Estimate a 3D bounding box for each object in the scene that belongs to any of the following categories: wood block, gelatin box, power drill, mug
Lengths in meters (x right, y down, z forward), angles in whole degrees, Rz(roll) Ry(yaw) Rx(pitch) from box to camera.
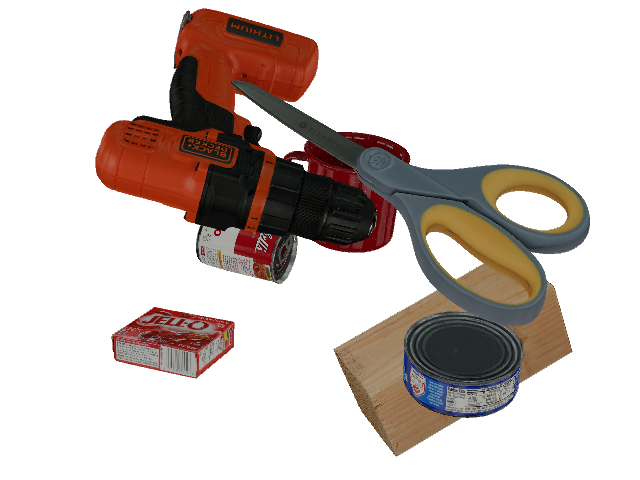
[{"bbox_3d":[0.131,0.110,1.055,0.206,0.091,0.090,-28,32,-9],"label":"wood block"},{"bbox_3d":[-0.134,0.091,0.976,0.089,0.030,0.073,9,20,22],"label":"gelatin box"},{"bbox_3d":[-0.046,-0.079,0.737,0.184,0.057,0.187,16,40,-7],"label":"power drill"},{"bbox_3d":[0.017,-0.044,0.945,0.117,0.081,0.093,13,27,14],"label":"mug"}]

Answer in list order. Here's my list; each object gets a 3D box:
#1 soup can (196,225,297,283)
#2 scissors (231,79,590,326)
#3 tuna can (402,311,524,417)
[{"bbox_3d":[-0.087,0.006,1.257,0.102,0.068,0.068,14,5,20],"label":"soup can"},{"bbox_3d":[0.048,-0.038,0.525,0.096,0.202,0.016,-27,-34,-22],"label":"scissors"},{"bbox_3d":[0.102,0.089,0.771,0.086,0.034,0.086,0,31,0],"label":"tuna can"}]
